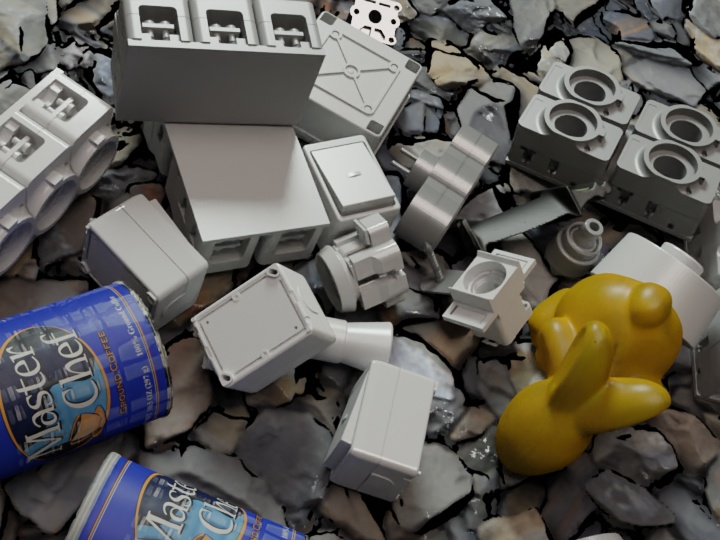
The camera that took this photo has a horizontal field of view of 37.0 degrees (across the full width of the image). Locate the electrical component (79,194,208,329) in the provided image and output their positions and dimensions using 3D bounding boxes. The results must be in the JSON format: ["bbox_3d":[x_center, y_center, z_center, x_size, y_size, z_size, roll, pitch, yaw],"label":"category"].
[{"bbox_3d":[-0.167,-0.010,0.819,0.096,0.061,0.061,45,55,11],"label":"electrical component"}]

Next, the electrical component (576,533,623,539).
[{"bbox_3d":[0.175,0.229,0.795,0.078,0.058,0.057,-3,63,-21],"label":"electrical component"}]

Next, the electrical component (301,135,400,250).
[{"bbox_3d":[-0.016,-0.071,0.913,0.062,0.061,0.096,-14,65,-27],"label":"electrical component"}]

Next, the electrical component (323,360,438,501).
[{"bbox_3d":[0.015,0.114,0.807,0.061,0.061,0.096,20,55,-7],"label":"electrical component"}]

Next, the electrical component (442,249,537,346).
[{"bbox_3d":[0.111,0.025,0.890,0.042,0.063,0.081,17,56,42],"label":"electrical component"}]

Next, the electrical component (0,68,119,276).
[{"bbox_3d":[-0.253,-0.066,0.806,0.062,0.089,0.150,34,54,3],"label":"electrical component"}]

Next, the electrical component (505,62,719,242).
[{"bbox_3d":[0.247,-0.118,1.014,0.186,0.060,0.105,25,53,11],"label":"electrical component"}]

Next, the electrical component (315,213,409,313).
[{"bbox_3d":[0.000,0.000,0.870,0.057,0.078,0.058,-23,33,-14],"label":"electrical component"}]

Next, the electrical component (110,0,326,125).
[{"bbox_3d":[-0.114,-0.166,0.843,0.150,0.089,0.061,-1,60,-20],"label":"electrical component"}]

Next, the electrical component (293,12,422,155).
[{"bbox_3d":[-0.016,-0.162,0.973,0.109,0.056,0.108,29,54,0],"label":"electrical component"}]

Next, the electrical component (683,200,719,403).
[{"bbox_3d":[0.363,0.033,0.984,0.105,0.060,0.186,15,55,-11],"label":"electrical component"}]

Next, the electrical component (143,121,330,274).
[{"bbox_3d":[-0.110,-0.093,0.892,0.105,0.060,0.186,-9,63,-25],"label":"electrical component"}]

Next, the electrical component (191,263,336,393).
[{"bbox_3d":[-0.075,0.049,0.806,0.096,0.061,0.061,-33,70,11],"label":"electrical component"}]

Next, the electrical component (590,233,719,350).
[{"bbox_3d":[0.260,0.012,0.922,0.108,0.108,0.060,38,93,6],"label":"electrical component"}]

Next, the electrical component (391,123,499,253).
[{"bbox_3d":[0.063,-0.082,0.953,0.074,0.052,0.138,33,54,2],"label":"electrical component"}]

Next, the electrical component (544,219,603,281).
[{"bbox_3d":[0.194,-0.022,0.956,0.043,0.062,0.043,9,57,-14],"label":"electrical component"}]

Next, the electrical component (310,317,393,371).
[{"bbox_3d":[-0.010,0.057,0.847,0.065,0.044,0.044,11,56,-7],"label":"electrical component"}]
